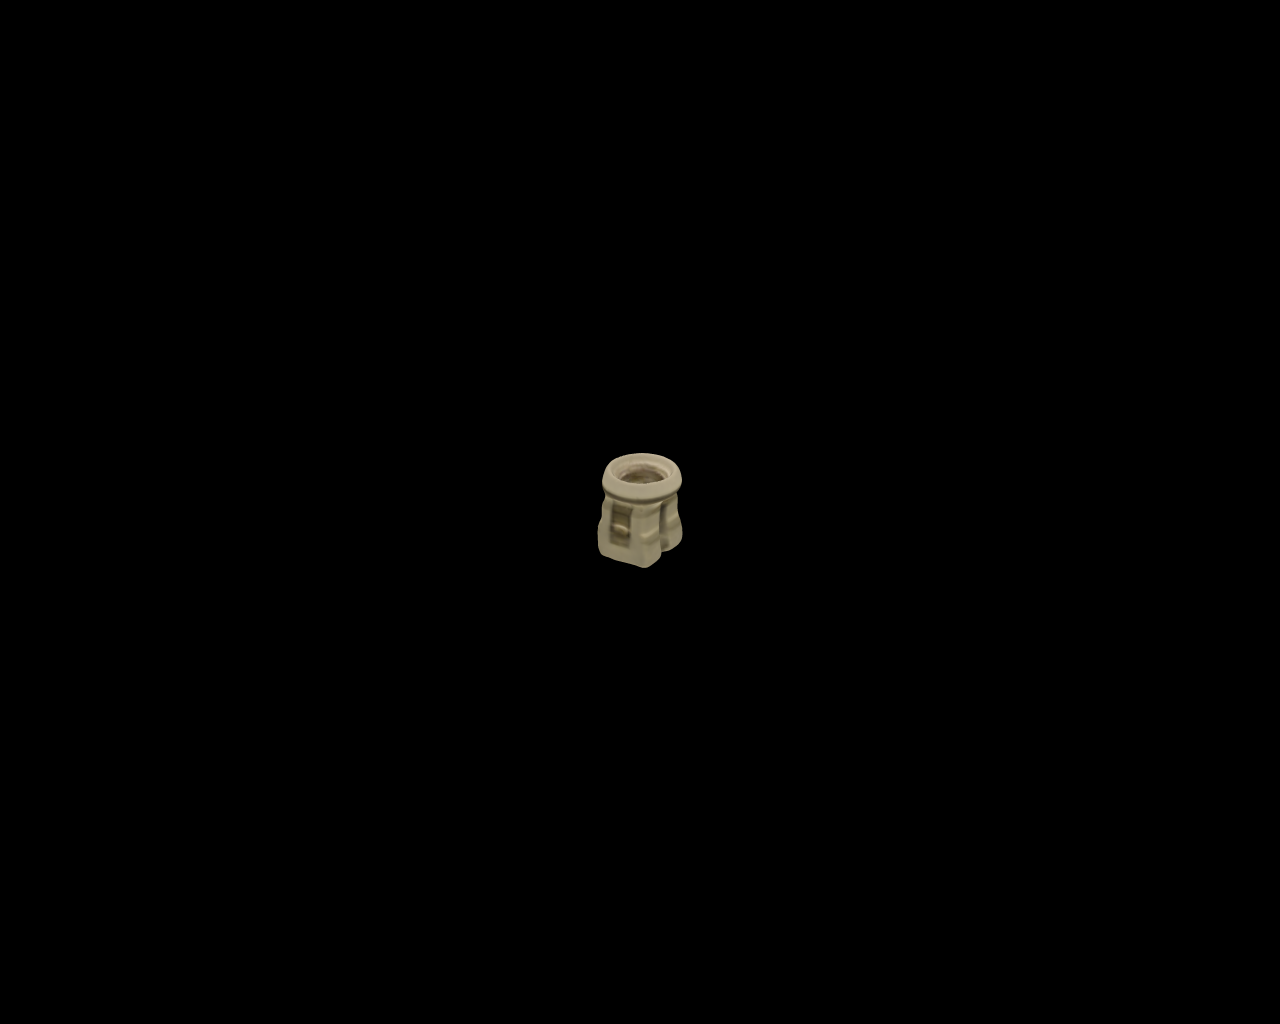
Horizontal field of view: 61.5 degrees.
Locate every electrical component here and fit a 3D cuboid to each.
[{"bbox_3d":[0.001,-0.003,0.650,0.048,0.055,0.066,16,31,28],"label":"electrical component"}]
